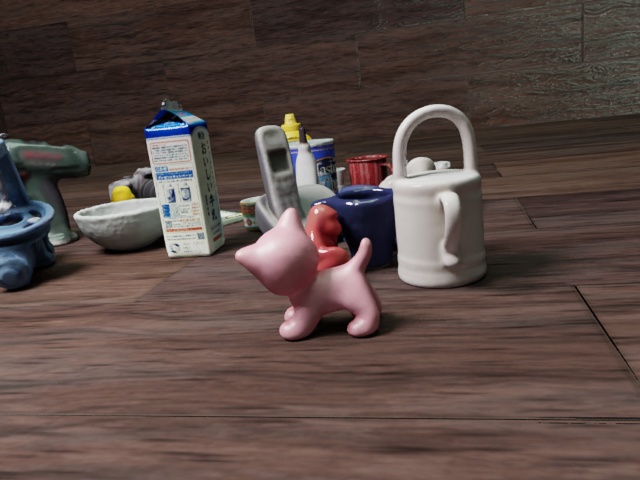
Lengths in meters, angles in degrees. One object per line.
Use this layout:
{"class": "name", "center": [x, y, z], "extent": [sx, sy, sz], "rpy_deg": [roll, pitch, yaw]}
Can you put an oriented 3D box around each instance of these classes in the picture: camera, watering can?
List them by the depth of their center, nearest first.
{"class": "watering can", "center": [0.128, -0.054, 0.650], "extent": [0.101, 0.194, 0.172], "rpy_deg": [-12, 15, -21]}
{"class": "camera", "center": [-0.410, -0.118, 1.361], "extent": [0.143, 0.101, 0.136], "rpy_deg": [-18, 18, -39]}

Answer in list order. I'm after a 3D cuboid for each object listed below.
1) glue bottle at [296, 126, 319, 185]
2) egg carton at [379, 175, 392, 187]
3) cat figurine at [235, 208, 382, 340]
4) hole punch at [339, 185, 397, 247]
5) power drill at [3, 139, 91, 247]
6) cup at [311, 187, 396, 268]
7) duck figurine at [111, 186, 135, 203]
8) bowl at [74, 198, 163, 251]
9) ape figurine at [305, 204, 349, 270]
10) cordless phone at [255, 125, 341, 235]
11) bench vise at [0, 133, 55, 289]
{"class": "glue bottle", "center": [-0.021, -0.107, 0.981], "extent": [0.037, 0.173, 0.078], "rpy_deg": [-5, 14, 5]}
{"class": "egg carton", "center": [0.175, -0.082, 1.010], "extent": [0.150, 0.069, 0.107], "rpy_deg": [-2, 14, 16]}
{"class": "cat figurine", "center": [-0.009, 0.028, 0.537], "extent": [0.127, 0.118, 0.067], "rpy_deg": [-5, 14, 5]}
{"class": "hole punch", "center": [0.092, -0.043, 0.840], "extent": [0.101, 0.091, 0.108], "rpy_deg": [-19, 18, -42]}
{"class": "power drill", "center": [-0.542, -0.089, 1.072], "extent": [0.230, 0.208, 0.075], "rpy_deg": [-13, 15, -26]}
{"class": "cup", "center": [0.049, -0.012, 0.727], "extent": [0.117, 0.095, 0.092], "rpy_deg": [-4, 14, 11]}
{"class": "duck figurine", "center": [-0.407, -0.068, 1.187], "extent": [0.077, 0.086, 0.104], "rpy_deg": [-9, 14, -8]}
{"class": "bowl", "center": [-0.331, -0.024, 0.992], "extent": [0.167, 0.075, 0.167], "rpy_deg": [-6, 14, 2]}
{"class": "ape figurine", "center": [0.006, 0.002, 0.691], "extent": [0.076, 0.092, 0.078], "rpy_deg": [-3, 14, 13]}
{"class": "cordless phone", "center": [-0.031, -0.083, 0.863], "extent": [0.093, 0.185, 0.148], "rpy_deg": [7, 19, 44]}
{"class": "bench vise", "center": [-0.473, -0.050, 0.858], "extent": [0.122, 0.220, 0.206], "rpy_deg": [-15, 16, -31]}
